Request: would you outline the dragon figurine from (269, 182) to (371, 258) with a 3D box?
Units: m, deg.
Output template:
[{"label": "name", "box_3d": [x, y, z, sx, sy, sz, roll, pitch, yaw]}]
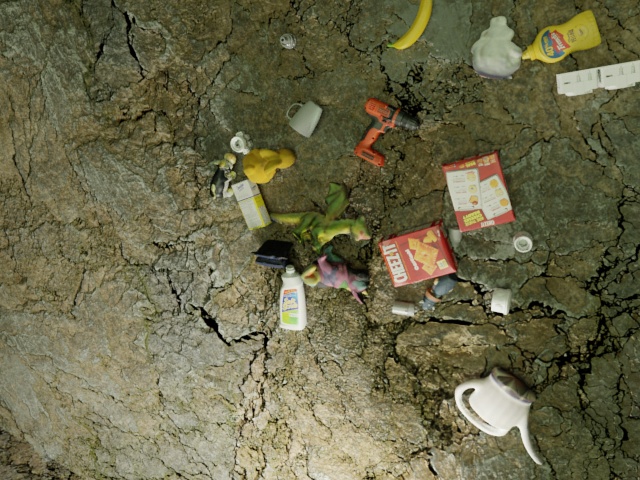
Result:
[{"label": "dragon figurine", "box_3d": [0.005, -0.087, 1.719, 0.243, 0.120, 0.416, -51, 50, -4]}]

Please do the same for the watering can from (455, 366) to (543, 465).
[{"label": "watering can", "box_3d": [0.613, 0.554, 1.665, 0.349, 0.105, 0.221, 34, 114, 11]}]

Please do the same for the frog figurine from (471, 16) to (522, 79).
[{"label": "frog figurine", "box_3d": [0.491, -0.529, 1.419, 0.138, 0.124, 0.156, 27, 126, 33]}]
